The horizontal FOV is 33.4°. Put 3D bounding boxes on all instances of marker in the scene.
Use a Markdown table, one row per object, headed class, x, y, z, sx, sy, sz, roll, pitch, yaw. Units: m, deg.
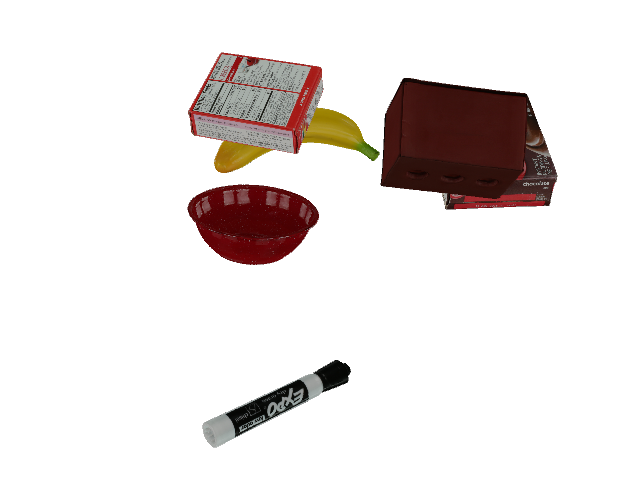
| class | x | y | z | sx | sy | sz | roll | pitch | yaw |
| --- | --- | --- | --- | --- | --- | --- | --- | --- | --- |
| marker | -0.028 | 0.113 | 0.756 | 0.120 | 0.020 | 0.020 | -22 | 12 | -31 |

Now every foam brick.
| class | x | y | z | sx | sy | sz | roll | pitch | yaw |
| --- | --- | --- | --- | --- | --- | --- | --- | --- | --- |
| foam brick | 0.080 | -0.060 | 0.646 | 0.078 | 0.051 | 0.053 | 6 | -19 | -7 |

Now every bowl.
| class | x | y | z | sx | sy | sz | roll | pitch | yaw |
| --- | --- | --- | --- | --- | --- | --- | --- | --- | --- |
| bowl | -0.085 | -0.014 | 1.320 | 0.162 | 0.055 | 0.162 | 4 | 25 | -2 |

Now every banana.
| class | x | y | z | sx | sy | sz | roll | pitch | yaw |
| --- | --- | --- | --- | --- | --- | --- | --- | --- | --- |
| banana | -0.030 | -0.108 | 1.106 | 0.197 | 0.037 | 0.070 | -9 | 47 | -31 |

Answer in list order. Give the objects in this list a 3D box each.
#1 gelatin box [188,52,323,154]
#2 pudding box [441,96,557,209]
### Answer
| class | x | y | z | sx | sy | sz | roll | pitch | yaw |
| --- | --- | --- | --- | --- | --- | --- | --- | --- | --- |
| gelatin box | -0.050 | -0.108 | 0.837 | 0.089 | 0.073 | 0.030 | 10 | -38 | 13 |
| pudding box | 0.142 | -0.076 | 0.907 | 0.090 | 0.039 | 0.113 | -2 | 43 | -5 |
